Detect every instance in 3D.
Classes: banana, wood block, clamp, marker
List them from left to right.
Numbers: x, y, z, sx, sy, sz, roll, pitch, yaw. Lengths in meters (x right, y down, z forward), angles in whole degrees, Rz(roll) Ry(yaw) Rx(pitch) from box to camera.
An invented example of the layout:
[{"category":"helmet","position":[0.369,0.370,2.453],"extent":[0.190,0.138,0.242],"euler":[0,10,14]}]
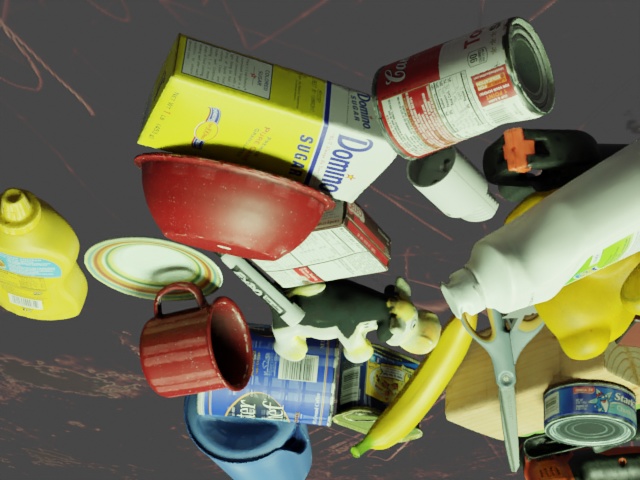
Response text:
[{"category":"marker","position":[-0.062,0.033,0.974],"extent":[0.121,0.020,0.020],"euler":[44,140,-10]},{"category":"banana","position":[0.107,0.147,1.094],"extent":[0.037,0.198,0.069],"euler":[37,-170,14]},{"category":"wood block","position":[0.229,0.128,1.068],"extent":[0.090,0.091,0.207],"euler":[24,146,-30]},{"category":"clamp","position":[0.174,-0.055,0.755],"extent":[0.120,0.039,0.171],"euler":[-16,173,18]},{"category":"clamp","position":[0.340,0.198,1.149],"extent":[0.209,0.036,0.165],"euler":[-13,171,-10]}]

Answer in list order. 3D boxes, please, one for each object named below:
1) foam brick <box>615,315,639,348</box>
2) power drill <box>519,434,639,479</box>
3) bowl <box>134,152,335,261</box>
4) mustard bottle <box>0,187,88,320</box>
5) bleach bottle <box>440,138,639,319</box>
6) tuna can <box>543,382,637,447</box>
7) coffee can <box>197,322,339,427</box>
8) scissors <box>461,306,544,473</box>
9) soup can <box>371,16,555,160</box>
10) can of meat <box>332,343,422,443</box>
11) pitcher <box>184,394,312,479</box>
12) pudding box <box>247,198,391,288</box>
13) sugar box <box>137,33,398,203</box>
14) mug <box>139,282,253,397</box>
[{"category":"foam brick","position":[0.288,0.049,0.929],"extent":[0.053,0.078,0.051],"euler":[8,152,0]},{"category":"power drill","position":[0.325,0.247,1.241],"extent":[0.188,0.184,0.057],"euler":[-12,106,6]},{"category":"bowl","position":[-0.072,-0.020,0.835],"extent":[0.162,0.055,0.162],"euler":[12,173,1]},{"category":"mustard bottle","position":[-0.268,0.009,0.976],"extent":[0.096,0.058,0.192],"euler":[14,151,1]},{"category":"bleach bottle","position":[0.196,-0.020,0.707],"extent":[0.250,0.068,0.102],"euler":[-27,157,-5]},{"category":"tuna can","position":[0.252,0.164,0.998],"extent":[0.086,0.033,0.086],"euler":[5,150,3]},{"category":"coffee can","position":[-0.054,0.140,1.129],"extent":[0.140,0.103,0.103],"euler":[6,151,-1]},{"category":"scissors","position":[0.191,0.116,1.004],"extent":[0.096,0.202,0.016],"euler":[-21,-170,9]},{"category":"soup can","position":[0.094,-0.099,0.705],"extent":[0.102,0.068,0.068],"euler":[-16,144,34]},{"category":"can of meat","position":[0.066,0.167,1.175],"extent":[0.102,0.084,0.058],"euler":[25,146,-31]},{"category":"pitcher","position":[-0.083,0.226,1.284],"extent":[0.145,0.149,0.243],"euler":[-13,153,0]},{"category":"pudding box","position":[-0.006,0.001,0.937],"extent":[0.114,0.039,0.090],"euler":[-12,146,26]},{"category":"sugar box","position":[-0.035,-0.084,0.779],"extent":[0.176,0.048,0.093],"euler":[17,149,-17]},{"category":"mug","position":[-0.125,0.096,1.032],"extent":[0.082,0.093,0.117],"euler":[-13,106,20]}]
